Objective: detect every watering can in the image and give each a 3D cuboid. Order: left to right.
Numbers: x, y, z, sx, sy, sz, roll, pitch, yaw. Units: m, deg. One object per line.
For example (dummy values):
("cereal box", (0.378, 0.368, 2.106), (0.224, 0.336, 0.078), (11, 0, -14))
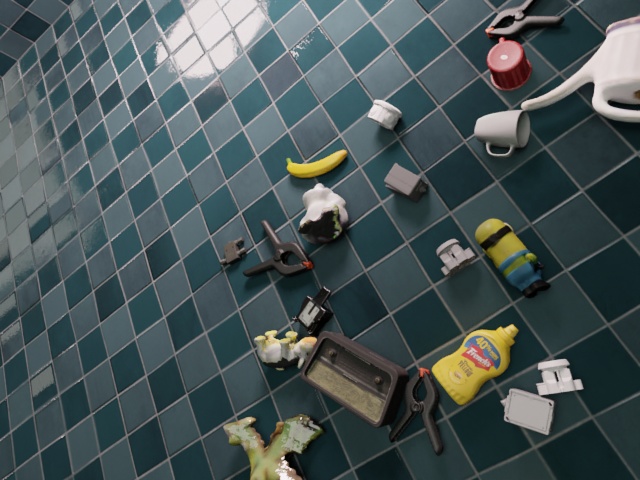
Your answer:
("watering can", (0.612, -0.350, 1.061), (0.348, 0.103, 0.226), (11, 80, 31))

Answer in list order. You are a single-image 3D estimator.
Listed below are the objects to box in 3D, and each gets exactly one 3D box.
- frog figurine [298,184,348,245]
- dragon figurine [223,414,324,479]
("frog figurine", (0.004, -0.067, 1.340), (0.136, 0.122, 0.162), (-50, 22, 18))
("dragon figurine", (-0.069, 0.528, 1.182), (0.411, 0.120, 0.246), (11, 73, 31))
